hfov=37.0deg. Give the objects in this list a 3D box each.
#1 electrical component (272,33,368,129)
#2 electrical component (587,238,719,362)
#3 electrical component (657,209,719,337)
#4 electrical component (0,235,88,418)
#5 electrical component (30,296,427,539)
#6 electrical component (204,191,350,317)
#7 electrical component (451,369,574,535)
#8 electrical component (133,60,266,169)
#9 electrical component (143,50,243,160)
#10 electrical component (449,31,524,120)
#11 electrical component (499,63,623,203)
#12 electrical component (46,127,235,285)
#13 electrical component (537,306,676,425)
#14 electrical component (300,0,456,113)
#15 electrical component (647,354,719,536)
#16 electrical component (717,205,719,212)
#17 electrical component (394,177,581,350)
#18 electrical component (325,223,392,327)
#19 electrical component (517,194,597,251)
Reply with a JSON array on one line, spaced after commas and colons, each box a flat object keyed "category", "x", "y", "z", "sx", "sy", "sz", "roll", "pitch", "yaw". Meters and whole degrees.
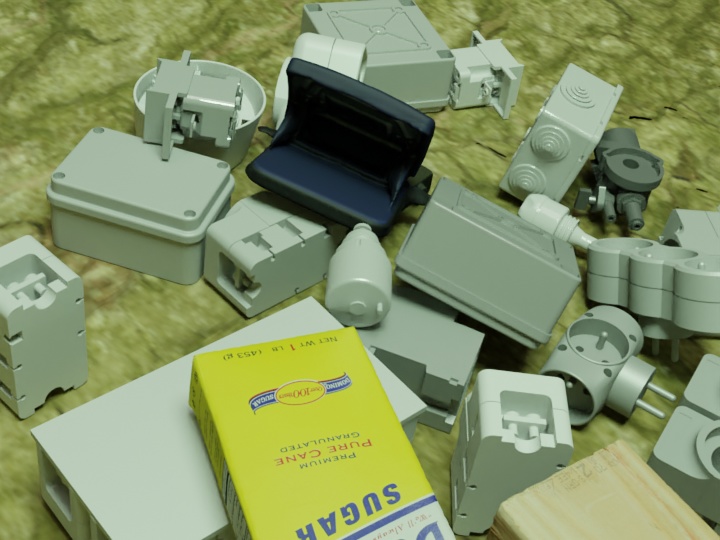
[{"category": "electrical component", "x": -0.033, "y": -0.133, "z": 0.842, "sx": 0.059, "sy": 0.095, "sz": 0.053, "roll": 12, "pitch": -2, "yaw": 3}, {"category": "electrical component", "x": 0.208, "y": 0.025, "z": 0.729, "sx": 0.052, "sy": 0.073, "sz": 0.138, "roll": -8, "pitch": 14, "yaw": -26}, {"category": "electrical component", "x": 0.251, "y": 0.002, "z": 0.781, "sx": 0.056, "sy": 0.050, "sz": 0.089, "roll": 3, "pitch": 42, "yaw": -9}, {"category": "electrical component", "x": -0.198, "y": 0.031, "z": 0.629, "sx": 0.056, "sy": 0.089, "sz": 0.050, "roll": 35, "pitch": 47, "yaw": 26}, {"category": "electrical component", "x": -0.070, "y": 0.101, "z": 0.599, "sx": 0.186, "sy": 0.060, "sz": 0.105, "roll": -25, "pitch": 52, "yaw": -33}, {"category": "electrical component", "x": -0.059, "y": -0.017, "z": 0.740, "sx": 0.089, "sy": 0.050, "sz": 0.056, "roll": -28, "pitch": 54, "yaw": -36}, {"category": "electrical component", "x": 0.083, "y": 0.102, "z": 0.606, "sx": 0.050, "sy": 0.089, "sz": 0.055, "roll": 7, "pitch": 42, "yaw": -3}, {"category": "electrical component", "x": -0.125, "y": -0.121, "z": 0.829, "sx": 0.099, "sy": 0.064, "sz": 0.099, "roll": 8, "pitch": 53, "yaw": -11}, {"category": "electrical component", "x": -0.117, "y": -0.115, "z": 0.758, "sx": 0.064, "sy": 0.042, "sz": 0.081, "roll": 8, "pitch": 40, "yaw": -4}, {"category": "electrical component", "x": 0.104, "y": -0.171, "z": 0.952, "sx": 0.064, "sy": 0.042, "sz": 0.081, "roll": -12, "pitch": 45, "yaw": -18}, {"category": "electrical component", "x": 0.156, "y": -0.103, "z": 0.844, "sx": 0.048, "sy": 0.099, "sz": 0.099, "roll": 30, "pitch": 44, "yaw": 4}, {"category": "electrical component", "x": -0.152, "y": -0.047, "z": 0.750, "sx": 0.113, "sy": 0.057, "sz": 0.078, "roll": 16, "pitch": 42, "yaw": 7}, {"category": "electrical component", "x": 0.164, "y": 0.069, "z": 0.693, "sx": 0.079, "sy": 0.044, "sz": 0.077, "roll": 29, "pitch": 45, "yaw": 20}, {"category": "electrical component", "x": 0.012, "y": -0.186, "z": 0.938, "sx": 0.109, "sy": 0.056, "sz": 0.108, "roll": -8, "pitch": 45, "yaw": -20}, {"category": "electrical component", "x": 0.267, "y": 0.134, "z": 0.629, "sx": 0.186, "sy": 0.060, "sz": 0.105, "roll": 27, "pitch": 44, "yaw": 19}, {"category": "electrical component", "x": 0.343, "y": 0.008, "z": 0.762, "sx": 0.105, "sy": 0.060, "sz": 0.186, "roll": 17, "pitch": 38, "yaw": -20}, {"category": "electrical component", "x": 0.085, "y": -0.008, "z": 0.711, "sx": 0.109, "sy": 0.056, "sz": 0.108, "roll": 28, "pitch": 15, "yaw": 1}, {"category": "electrical component", "x": 0.000, "y": 0.000, "z": 0.670, "sx": 0.040, "sy": 0.040, "sz": 0.078, "roll": 7, "pitch": 41, "yaw": -3}, {"category": "electrical component", "x": 0.149, "y": -0.032, "z": 0.810, "sx": 0.061, "sy": 0.035, "sz": 0.035, "roll": 29, "pitch": 45, "yaw": 16}]
